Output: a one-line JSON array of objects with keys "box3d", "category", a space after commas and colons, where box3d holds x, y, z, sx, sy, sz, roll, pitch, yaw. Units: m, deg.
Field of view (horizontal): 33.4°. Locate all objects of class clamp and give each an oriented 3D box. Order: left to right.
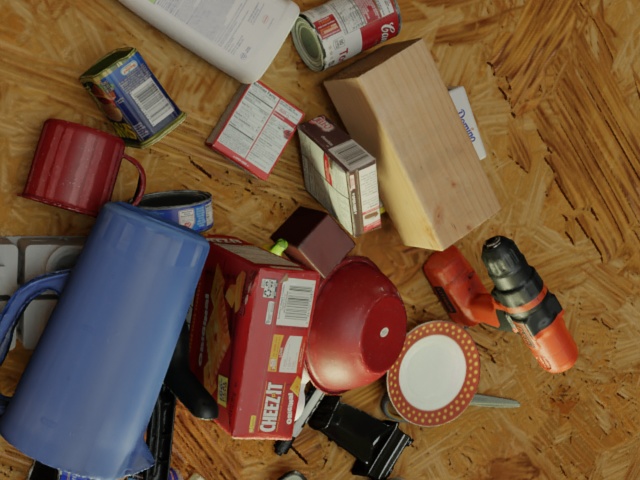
[{"box3d": [-0.149, 0.135, 1.069, 0.036, 0.165, 0.210, 9, 52, -28], "category": "clamp"}]

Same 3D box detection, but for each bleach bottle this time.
[{"box3d": [-0.147, -0.263, 1.067, 0.250, 0.068, 0.102, 32, 84, -24], "category": "bleach bottle"}]

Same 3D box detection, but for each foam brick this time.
[{"box3d": [-0.008, 0.001, 1.171, 0.053, 0.078, 0.051, -47, 113, -11], "category": "foam brick"}]

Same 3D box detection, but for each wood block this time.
[{"box3d": [0.100, -0.102, 1.145, 0.090, 0.091, 0.206, -33, 106, -19], "category": "wood block"}]

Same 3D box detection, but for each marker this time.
[{"box3d": [-0.017, 0.196, 1.226, 0.020, 0.020, 0.121, 32, 92, -27], "category": "marker"}]

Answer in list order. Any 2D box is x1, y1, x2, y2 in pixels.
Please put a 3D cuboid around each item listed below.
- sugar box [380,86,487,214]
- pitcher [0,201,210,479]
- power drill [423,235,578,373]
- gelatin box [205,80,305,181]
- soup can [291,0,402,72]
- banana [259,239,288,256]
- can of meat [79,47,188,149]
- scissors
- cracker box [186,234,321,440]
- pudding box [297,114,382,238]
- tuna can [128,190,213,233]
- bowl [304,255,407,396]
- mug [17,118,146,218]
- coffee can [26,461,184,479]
[{"box3d": [0.100, -0.101, 1.222, 0.176, 0.048, 0.093, -28, 109, -22], "category": "sugar box"}, {"box3d": [-0.206, 0.087, 0.999, 0.149, 0.145, 0.243, 21, 91, -43], "category": "pitcher"}, {"box3d": [0.196, 0.059, 1.217, 0.057, 0.188, 0.184, -38, 114, -14], "category": "power drill"}, {"box3d": [-0.069, -0.120, 1.147, 0.073, 0.030, 0.089, 33, 84, -25], "category": "gelatin box"}, {"box3d": [0.028, -0.232, 1.152, 0.102, 0.069, 0.068, -28, 110, -18], "category": "soup can"}, {"box3d": [-0.072, 0.087, 1.161, 0.037, 0.070, 0.198, 9, 100, -10], "category": "banana"}, {"box3d": [-0.186, -0.141, 1.048, 0.057, 0.102, 0.084, -40, 111, -15], "category": "can of meat"}, {"box3d": [0.165, 0.177, 1.319, 0.201, 0.016, 0.096, -6, 102, -25], "category": "scissors"}, {"box3d": [-0.085, 0.090, 1.072, 0.072, 0.214, 0.164, 7, 96, -27], "category": "cracker box"}, {"box3d": [0.020, -0.069, 1.139, 0.039, 0.114, 0.090, -23, 131, -17], "category": "pudding box"}, {"box3d": [-0.152, -0.027, 1.092, 0.086, 0.086, 0.034, -10, 105, -24], "category": "tuna can"}, {"box3d": [0.050, 0.100, 1.194, 0.161, 0.055, 0.162, -16, 111, -49], "category": "bowl"}, {"box3d": [-0.228, -0.066, 1.043, 0.117, 0.093, 0.081, 16, 87, -5], "category": "mug"}, {"box3d": [-0.224, 0.270, 1.101, 0.140, 0.103, 0.103, 21, 89, -27], "category": "coffee can"}]
